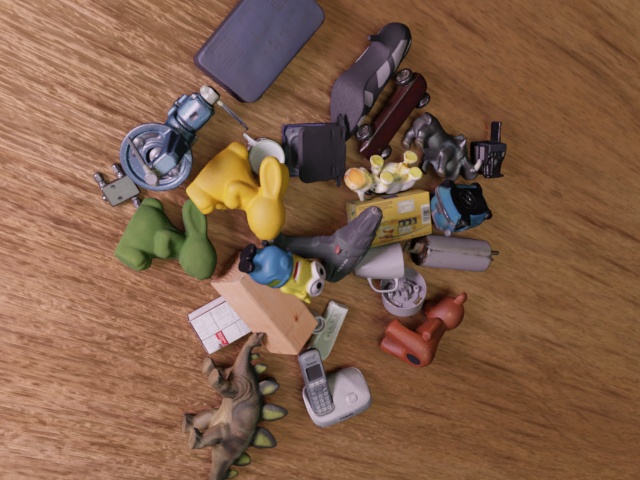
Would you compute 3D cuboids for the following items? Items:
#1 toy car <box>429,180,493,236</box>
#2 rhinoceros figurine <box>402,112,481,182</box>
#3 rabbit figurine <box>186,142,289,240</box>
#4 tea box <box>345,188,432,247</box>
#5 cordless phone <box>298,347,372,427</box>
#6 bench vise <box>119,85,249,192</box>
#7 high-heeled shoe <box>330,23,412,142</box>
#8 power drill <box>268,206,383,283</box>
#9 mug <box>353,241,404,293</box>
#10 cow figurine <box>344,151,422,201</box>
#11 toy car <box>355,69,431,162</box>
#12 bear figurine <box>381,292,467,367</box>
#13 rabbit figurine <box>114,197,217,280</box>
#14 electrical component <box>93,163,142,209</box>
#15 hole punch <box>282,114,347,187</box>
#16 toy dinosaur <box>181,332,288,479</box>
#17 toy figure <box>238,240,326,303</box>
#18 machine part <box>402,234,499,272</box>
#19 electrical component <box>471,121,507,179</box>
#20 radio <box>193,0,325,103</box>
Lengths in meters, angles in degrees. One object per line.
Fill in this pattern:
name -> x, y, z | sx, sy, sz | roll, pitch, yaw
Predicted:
toy car -> 0.292, -0.066, 1.171 | 0.161, 0.103, 0.109 | -9, 74, -40
rhinoceros figurine -> 0.264, -0.189, 1.150 | 0.190, 0.073, 0.112 | 40, 78, -22
rabbit figurine -> -0.123, -0.081, 0.968 | 0.162, 0.122, 0.173 | -44, 82, 4
tea box -> 0.147, -0.047, 1.144 | 0.170, 0.068, 0.098 | -10, 105, -15
cordless phone -> 0.027, 0.304, 1.184 | 0.147, 0.089, 0.184 | -18, 110, -14
bench vise -> -0.247, -0.157, 0.898 | 0.224, 0.241, 0.128 | -32, 116, 8
high-heeled shoe -> 0.104, -0.311, 1.078 | 0.145, 0.086, 0.248 | -19, 138, -50
power drill -> -0.002, -0.003, 1.054 | 0.207, 0.086, 0.231 | 2, 145, -11
mug -> 0.123, 0.059, 1.153 | 0.107, 0.081, 0.109 | -5, 85, 2
cow figurine -> 0.120, -0.124, 1.107 | 0.167, 0.098, 0.068 | -11, 70, -19
toy car -> 0.146, -0.253, 1.098 | 0.089, 0.053, 0.202 | 34, 93, -44
bear figurine -> 0.244, 0.188, 1.229 | 0.132, 0.120, 0.196 | 30, 61, 16
rabbit figurine -> -0.265, 0.005, 0.993 | 0.170, 0.121, 0.159 | 25, 73, -9
electrical component -> -0.366, -0.090, 0.981 | 0.063, 0.021, 0.093 | -31, 113, -9
hole punch -> -0.013, -0.174, 1.054 | 0.116, 0.092, 0.142 | -11, 107, -34
toy dinosaur -> -0.182, 0.391, 1.130 | 0.198, 0.105, 0.470 | 13, 109, -26
toy figure -> -0.068, 0.055, 0.996 | 0.180, 0.089, 0.082 | 20, 96, -34
machine part -> 0.297, 0.029, 1.212 | 0.243, 0.079, 0.079 | 5, 103, -20
electrical component -> 0.370, -0.198, 1.178 | 0.048, 0.075, 0.119 | -7, 110, -18
radio -> -0.107, -0.366, 0.971 | 0.131, 0.073, 0.229 | 40, 91, -25
